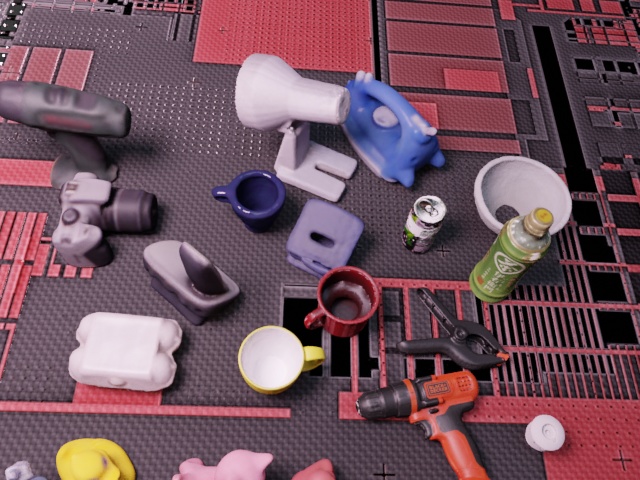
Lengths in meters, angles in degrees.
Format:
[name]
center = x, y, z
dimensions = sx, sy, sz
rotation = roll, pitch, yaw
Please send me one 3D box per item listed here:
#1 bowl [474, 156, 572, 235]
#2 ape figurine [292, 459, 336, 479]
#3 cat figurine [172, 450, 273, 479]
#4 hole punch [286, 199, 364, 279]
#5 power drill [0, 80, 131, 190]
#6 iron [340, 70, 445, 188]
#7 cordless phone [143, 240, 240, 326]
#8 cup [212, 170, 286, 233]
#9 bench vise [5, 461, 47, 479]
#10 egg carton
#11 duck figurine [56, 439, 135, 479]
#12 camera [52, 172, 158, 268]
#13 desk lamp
[bowl]
center = 0.341, -0.060, 0.995
dimensions = 0.167, 0.075, 0.167
rotation = 2, 61, -4
[ape figurine]
center = -0.001, 0.322, 0.741
dimensions = 0.076, 0.092, 0.078
rotation = 19, 61, 6
[cat figurine]
center = -0.123, 0.303, 0.725
dimensions = 0.128, 0.118, 0.067
rotation = 0, 61, -5
[hole punch]
center = 0.008, 0.003, 0.919
dimensions = 0.108, 0.091, 0.101
rotation = 25, 62, 8
[power drill]
center = -0.409, -0.166, 0.906
dimensions = 0.229, 0.208, 0.075
rotation = 0, 61, -5
[iron]
center = 0.114, -0.223, 1.026
dimensions = 0.119, 0.141, 0.258
rotation = -34, 69, -21
[cordless phone]
center = -0.193, 0.033, 0.830
dimensions = 0.147, 0.185, 0.094
rotation = 34, 64, 13
[cup]
center = -0.115, -0.054, 0.937
dimensions = 0.118, 0.095, 0.091
rotation = 4, 61, -3
[bench vise]
center = -0.324, 0.349, 0.622
dimensions = 0.207, 0.220, 0.122
rotation = 42, 66, 17
[egg carton]
center = -0.276, 0.160, 0.818
dimensions = 0.150, 0.069, 0.107
rotation = 5, 61, -3
[duck figurine]
center = -0.294, 0.291, 0.734
dimensions = 0.104, 0.086, 0.077
rotation = 25, 62, 9
[camera]
center = -0.334, -0.039, 0.904
dimensions = 0.137, 0.101, 0.143
rotation = 3, 61, -4
[desk lamp]
center = -0.032, -0.192, 0.953
dimensions = 0.203, 0.213, 0.118
rotation = 22, 61, 7
